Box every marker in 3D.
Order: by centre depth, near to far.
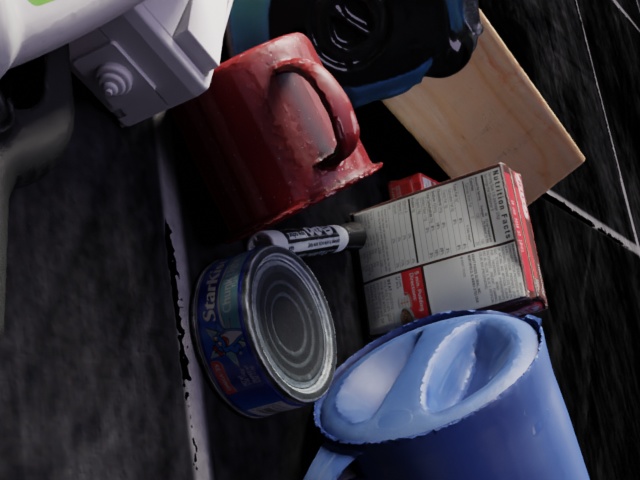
[{"bbox_3d":[-0.004,0.001,0.632,0.120,0.020,0.020,-8,81,-61],"label":"marker"}]

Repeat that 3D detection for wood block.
[{"bbox_3d":[0.099,-0.111,0.782,0.205,0.090,0.091,41,13,-44],"label":"wood block"}]

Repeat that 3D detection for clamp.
[{"bbox_3d":[-0.132,-0.034,0.402,0.120,0.039,0.171,62,29,-19],"label":"clamp"}]

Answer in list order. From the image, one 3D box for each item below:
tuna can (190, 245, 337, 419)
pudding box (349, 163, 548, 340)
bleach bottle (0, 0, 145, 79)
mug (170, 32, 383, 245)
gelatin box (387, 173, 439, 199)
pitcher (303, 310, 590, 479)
[{"bbox_3d":[-0.027,0.046,0.548,0.086,0.034,0.086,39,42,-46],"label":"tuna can"},{"bbox_3d":[0.079,0.012,0.673,0.039,0.114,0.090,26,52,-57],"label":"pudding box"},{"bbox_3d":[-0.105,-0.126,0.394,0.102,0.068,0.250,61,41,-16],"label":"bleach bottle"},{"bbox_3d":[-0.021,-0.056,0.542,0.093,0.117,0.081,-29,95,-28],"label":"mug"},{"bbox_3d":[0.083,-0.003,0.781,0.089,0.030,0.073,17,60,-59],"label":"gelatin box"},{"bbox_3d":[0.093,0.174,0.605,0.145,0.149,0.243,-75,143,-69],"label":"pitcher"}]
